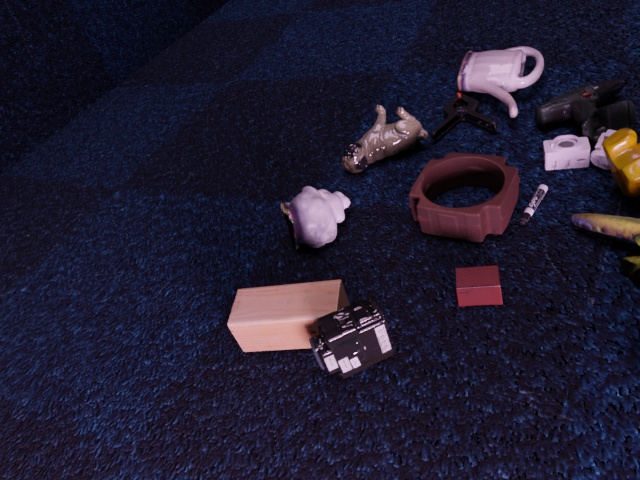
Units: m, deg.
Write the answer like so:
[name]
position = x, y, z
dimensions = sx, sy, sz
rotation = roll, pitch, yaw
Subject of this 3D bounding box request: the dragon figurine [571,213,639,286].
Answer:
[dragon figurine]
position = 0.621, -0.015, 0.823
dimensions = 0.243, 0.120, 0.418
rotation = -25, 27, 1

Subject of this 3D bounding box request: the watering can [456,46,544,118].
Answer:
[watering can]
position = 0.480, -0.442, 1.410
dimensions = 0.225, 0.102, 0.355
rotation = 9, 47, 31

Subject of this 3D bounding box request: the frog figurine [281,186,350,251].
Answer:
[frog figurine]
position = 0.004, -0.058, 1.161
dimensions = 0.160, 0.120, 0.139
rotation = -20, 71, -14
